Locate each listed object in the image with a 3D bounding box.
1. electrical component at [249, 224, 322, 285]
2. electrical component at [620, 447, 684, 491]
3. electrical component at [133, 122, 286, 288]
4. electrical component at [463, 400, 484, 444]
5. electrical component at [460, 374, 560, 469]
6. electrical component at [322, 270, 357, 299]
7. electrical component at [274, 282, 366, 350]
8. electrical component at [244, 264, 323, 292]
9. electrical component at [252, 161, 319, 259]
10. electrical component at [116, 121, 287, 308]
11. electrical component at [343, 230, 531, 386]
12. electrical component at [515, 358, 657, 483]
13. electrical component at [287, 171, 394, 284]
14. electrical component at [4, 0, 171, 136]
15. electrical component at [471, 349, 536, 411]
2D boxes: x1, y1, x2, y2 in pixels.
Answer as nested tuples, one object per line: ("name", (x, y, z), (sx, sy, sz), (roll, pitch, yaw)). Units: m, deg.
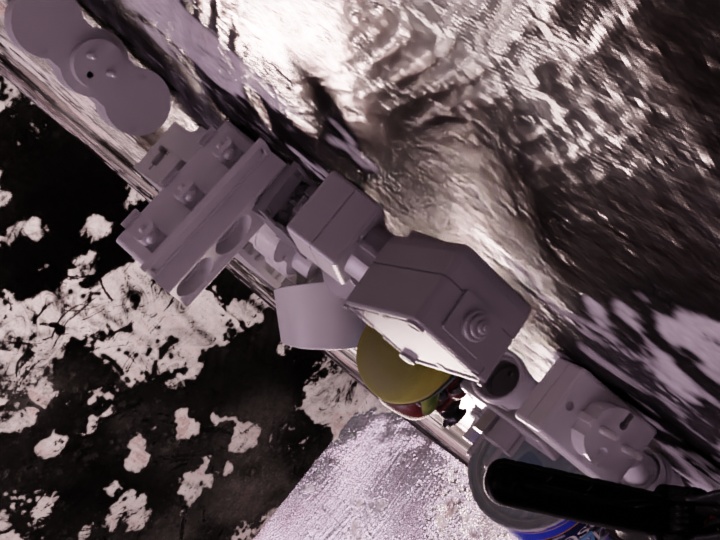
("electrical component", (-0.045, -0.017, 0.885), (0.074, 0.052, 0.138), (37, 174, 15))
("electrical component", (0.184, 0.136, 0.705), (0.048, 0.048, 0.062), (33, 164, 43))
("electrical component", (-0.115, -0.058, 0.952), (0.089, 0.061, 0.150), (34, 172, 36))
("electrical component", (0.115, 0.126, 0.933), (0.043, 0.062, 0.043), (39, 173, 5))
("electrical component", (0.113, 0.118, 0.829), (0.083, 0.075, 0.047), (34, 172, 37))
("electrical component", (0.000, 0.000, 0.812), (0.044, 0.044, 0.065), (40, 169, -10))
("electrical component", (-0.024, 0.033, 0.919), (0.099, 0.064, 0.099), (-1, -172, 0))
("electrical component", (-0.055, 0.010, 1.105), (0.113, 0.057, 0.078), (35, 172, 31))
("electrical component", (-0.032, -0.035, 0.749), (0.064, 0.042, 0.081), (31, 171, 29))
("electrical component", (-0.111, -0.042, 0.776), (0.063, 0.121, 0.078), (40, 174, 17))
("electrical component", (0.048, 0.019, 0.605), (0.062, 0.061, 0.096), (42, 165, -26))
("electrical component", (0.143, 0.096, 0.642), (0.066, 0.047, 0.077), (40, 176, -15))
("electrical component", (0.001, -0.014, 0.673), (0.077, 0.047, 0.065), (38, 173, 10))
("electrical component", (-0.198, -0.154, 0.800), (0.138, 0.052, 0.074), (42, 173, -28))
("electrical component", (0.106, 0.082, 0.784), (0.040, 0.040, 0.046), (35, 177, 32))
